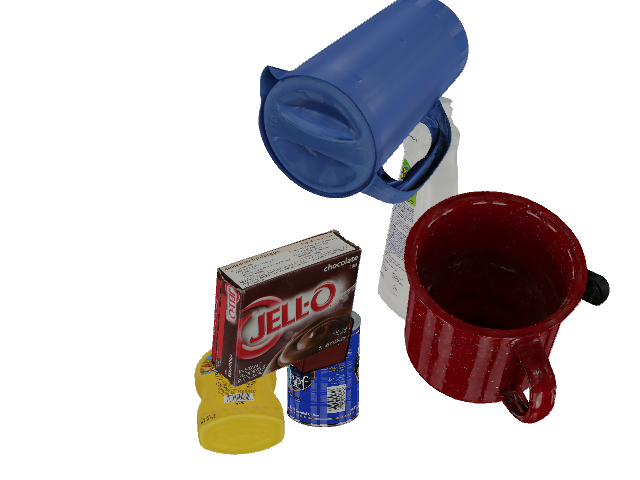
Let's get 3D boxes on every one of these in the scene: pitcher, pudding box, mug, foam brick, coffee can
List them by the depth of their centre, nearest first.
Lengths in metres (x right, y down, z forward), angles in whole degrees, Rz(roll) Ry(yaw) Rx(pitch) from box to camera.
[{"bbox_3d":[0.092,0.043,0.566,0.093,0.117,0.081,-17,-35,-13],"label":"mug"},{"bbox_3d":[-0.026,0.049,0.803,0.113,0.090,0.039,-21,43,-35],"label":"pudding box"},{"bbox_3d":[-0.013,0.079,1.000,0.052,0.051,0.078,-14,39,-31],"label":"foam brick"},{"bbox_3d":[0.062,-0.150,1.089,0.145,0.149,0.242,8,37,34],"label":"pitcher"},{"bbox_3d":[0.004,0.172,1.477,0.103,0.140,0.103,0,16,0],"label":"coffee can"}]

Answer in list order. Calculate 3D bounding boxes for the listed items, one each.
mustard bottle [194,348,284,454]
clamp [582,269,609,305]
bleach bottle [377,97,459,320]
[{"bbox_3d":[-0.099,0.169,1.248,0.096,0.058,0.191,-6,29,-6],"label":"mustard bottle"},{"bbox_3d":[0.197,0.024,0.935,0.120,0.039,0.171,2,23,21],"label":"clamp"},{"bbox_3d":[0.123,-0.039,1.234,0.068,0.251,0.103,-1,22,-22],"label":"bleach bottle"}]
